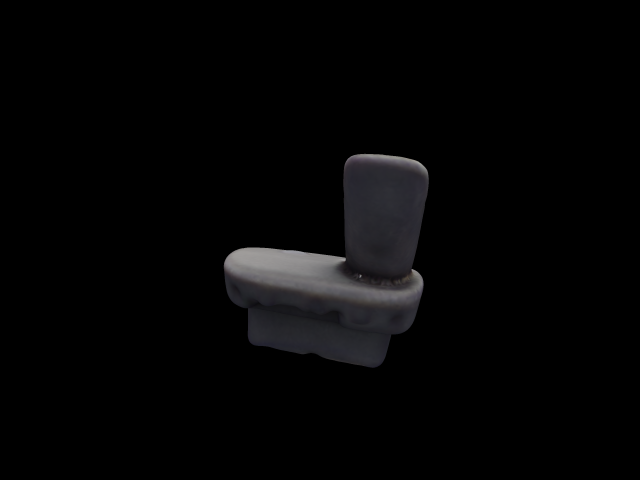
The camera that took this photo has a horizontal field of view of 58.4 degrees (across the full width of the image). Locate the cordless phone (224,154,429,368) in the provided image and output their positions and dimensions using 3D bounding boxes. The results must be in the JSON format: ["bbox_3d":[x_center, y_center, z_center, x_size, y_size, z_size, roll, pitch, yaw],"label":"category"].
[{"bbox_3d":[0.004,0.001,0.400,0.147,0.185,0.094,5,51,5],"label":"cordless phone"}]
